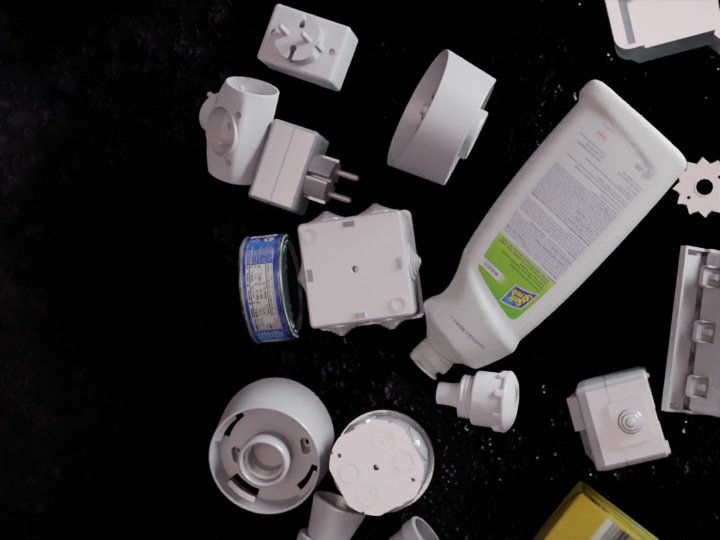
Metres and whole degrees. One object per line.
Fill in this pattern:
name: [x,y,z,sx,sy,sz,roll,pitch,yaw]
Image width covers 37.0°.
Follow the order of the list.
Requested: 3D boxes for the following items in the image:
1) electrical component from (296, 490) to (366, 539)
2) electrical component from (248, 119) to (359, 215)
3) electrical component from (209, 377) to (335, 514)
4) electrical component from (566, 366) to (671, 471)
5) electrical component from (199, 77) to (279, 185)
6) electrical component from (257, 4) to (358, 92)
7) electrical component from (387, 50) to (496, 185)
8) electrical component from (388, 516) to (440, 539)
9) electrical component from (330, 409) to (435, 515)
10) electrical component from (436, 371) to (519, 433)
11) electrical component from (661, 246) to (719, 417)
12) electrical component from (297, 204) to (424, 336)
electrical component: [-0.025,0.210,0.855,0.045,0.045,0.055,22,92,10]
electrical component: [-0.040,-0.076,0.868,0.077,0.047,0.065,19,91,10]
electrical component: [-0.072,0.143,0.869,0.099,0.064,0.099,2,102,8]
electrical component: [0.190,0.110,0.794,0.061,0.096,0.061,-16,85,12]
electrical component: [-0.106,-0.120,0.878,0.079,0.044,0.077,38,123,40]
electrical component: [-0.045,-0.181,0.858,0.066,0.077,0.047,20,91,10]
electrical component: [0.061,-0.117,0.828,0.064,0.099,0.099,27,93,4]
electrical component: [0.037,0.223,0.847,0.046,0.040,0.040,-39,82,12]
electrical component: [0.017,0.152,0.847,0.080,0.051,0.080,0,88,10]
electrical component: [0.091,0.100,0.840,0.062,0.048,0.048,6,89,17]
electrical component: [0.269,0.047,0.793,0.079,0.063,0.121,8,89,-30]
electrical component: [0.000,0.000,0.857,0.100,0.048,0.099,-8,87,10]
